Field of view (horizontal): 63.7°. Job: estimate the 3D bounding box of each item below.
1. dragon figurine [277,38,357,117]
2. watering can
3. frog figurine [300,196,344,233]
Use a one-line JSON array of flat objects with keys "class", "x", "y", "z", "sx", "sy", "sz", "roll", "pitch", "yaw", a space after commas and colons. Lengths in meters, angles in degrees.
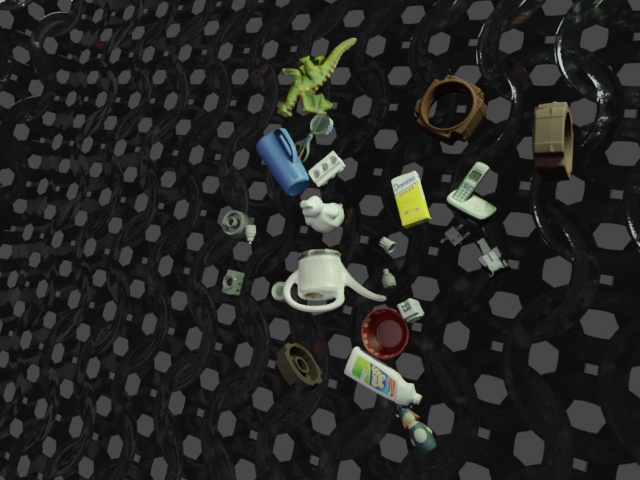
[{"class": "dragon figurine", "x": -0.010, "y": -0.605, "z": 2.024, "sx": 0.407, "sy": 0.122, "sz": 0.244, "roll": -20, "pitch": 85, "yaw": 23}, {"class": "watering can", "x": 0.044, "y": 0.136, "z": 1.767, "sx": 0.347, "sy": 0.102, "sz": 0.229, "roll": -5, "pitch": 61, "yaw": 3}, {"class": "frog figurine", "x": 0.006, "y": -0.092, "z": 1.818, "sx": 0.137, "sy": 0.158, "sz": 0.124, "roll": -10, "pitch": 75, "yaw": 25}]
